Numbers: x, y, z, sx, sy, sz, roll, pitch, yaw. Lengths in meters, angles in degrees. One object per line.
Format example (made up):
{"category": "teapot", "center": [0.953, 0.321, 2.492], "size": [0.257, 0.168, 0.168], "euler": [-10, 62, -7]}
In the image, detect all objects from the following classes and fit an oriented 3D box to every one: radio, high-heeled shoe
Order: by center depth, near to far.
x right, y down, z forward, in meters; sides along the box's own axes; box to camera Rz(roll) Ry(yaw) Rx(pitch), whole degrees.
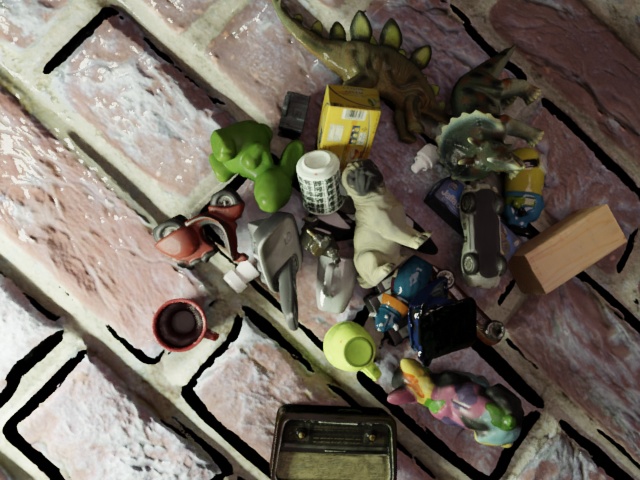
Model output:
{"category": "radio", "center": [0.026, 0.376, 0.989], "size": [0.230, 0.073, 0.131], "euler": [5, 84, -9]}
{"category": "high-heeled shoe", "center": [0.095, 0.000, 1.030], "size": [0.249, 0.086, 0.145], "euler": [33, 80, 3]}

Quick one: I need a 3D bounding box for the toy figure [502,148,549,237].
{"category": "toy figure", "center": [0.409, -0.098, 1.088], "size": [0.089, 0.082, 0.180], "euler": [14, 85, -9]}

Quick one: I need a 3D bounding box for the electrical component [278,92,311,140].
{"category": "electrical component", "center": [-0.049, -0.238, 1.011], "size": [0.048, 0.119, 0.075], "euler": [13, 81, -7]}

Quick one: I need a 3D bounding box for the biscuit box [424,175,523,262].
{"category": "biscuit box", "center": [0.305, -0.039, 1.075], "size": [0.202, 0.063, 0.059], "euler": [42, 80, -3]}

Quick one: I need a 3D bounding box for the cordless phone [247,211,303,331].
{"category": "cordless phone", "center": [-0.069, 0.055, 0.937], "size": [0.089, 0.146, 0.184], "euler": [-11, 44, -1]}

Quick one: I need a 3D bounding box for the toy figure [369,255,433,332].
{"category": "toy figure", "center": [0.151, 0.102, 0.983], "size": [0.057, 0.064, 0.154], "euler": [37, 84, -44]}

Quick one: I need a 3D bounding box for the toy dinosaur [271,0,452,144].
{"category": "toy dinosaur", "center": [0.095, -0.333, 1.053], "size": [0.471, 0.105, 0.198], "euler": [24, 74, -15]}

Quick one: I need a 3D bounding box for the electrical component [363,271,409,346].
{"category": "electrical component", "center": [0.153, 0.120, 1.040], "size": [0.115, 0.058, 0.134], "euler": [-27, 89, -12]}

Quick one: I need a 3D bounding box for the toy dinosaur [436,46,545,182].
{"category": "toy dinosaur", "center": [0.317, -0.254, 1.041], "size": [0.192, 0.131, 0.405], "euler": [15, 55, -17]}

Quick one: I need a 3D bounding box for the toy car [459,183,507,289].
{"category": "toy car", "center": [0.305, -0.009, 1.011], "size": [0.073, 0.056, 0.201], "euler": [2, 81, -13]}

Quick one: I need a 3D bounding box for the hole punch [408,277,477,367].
{"category": "hole punch", "center": [0.206, 0.139, 0.958], "size": [0.116, 0.092, 0.142], "euler": [-16, 123, -13]}

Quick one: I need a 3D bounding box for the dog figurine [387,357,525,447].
{"category": "dog figurine", "center": [0.235, 0.289, 0.983], "size": [0.219, 0.192, 0.108], "euler": [21, 89, -22]}

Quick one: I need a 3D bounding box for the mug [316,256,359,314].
{"category": "mug", "center": [0.029, 0.083, 1.003], "size": [0.081, 0.109, 0.107], "euler": [9, 92, 10]}

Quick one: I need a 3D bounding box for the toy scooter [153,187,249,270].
{"category": "toy scooter", "center": [-0.204, -0.001, 0.980], "size": [0.184, 0.075, 0.135], "euler": [-28, 98, 4]}

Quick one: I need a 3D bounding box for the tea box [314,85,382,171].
{"category": "tea box", "center": [0.047, -0.195, 0.993], "size": [0.098, 0.169, 0.068], "euler": [5, 51, -9]}

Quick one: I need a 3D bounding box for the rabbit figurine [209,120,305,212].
{"category": "rabbit figurine", "center": [-0.106, -0.127, 0.996], "size": [0.159, 0.121, 0.170], "euler": [-25, 73, -31]}

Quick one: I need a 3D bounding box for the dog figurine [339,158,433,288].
{"category": "dog figurine", "center": [0.082, -0.029, 0.958], "size": [0.172, 0.121, 0.190], "euler": [-45, 82, 7]}

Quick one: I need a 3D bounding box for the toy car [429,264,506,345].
{"category": "toy car", "center": [0.272, 0.127, 1.041], "size": [0.202, 0.089, 0.053], "euler": [45, 84, -2]}

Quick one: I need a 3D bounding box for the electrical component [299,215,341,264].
{"category": "electrical component", "center": [-0.002, -0.003, 0.960], "size": [0.078, 0.102, 0.045], "euler": [20, 111, -19]}
